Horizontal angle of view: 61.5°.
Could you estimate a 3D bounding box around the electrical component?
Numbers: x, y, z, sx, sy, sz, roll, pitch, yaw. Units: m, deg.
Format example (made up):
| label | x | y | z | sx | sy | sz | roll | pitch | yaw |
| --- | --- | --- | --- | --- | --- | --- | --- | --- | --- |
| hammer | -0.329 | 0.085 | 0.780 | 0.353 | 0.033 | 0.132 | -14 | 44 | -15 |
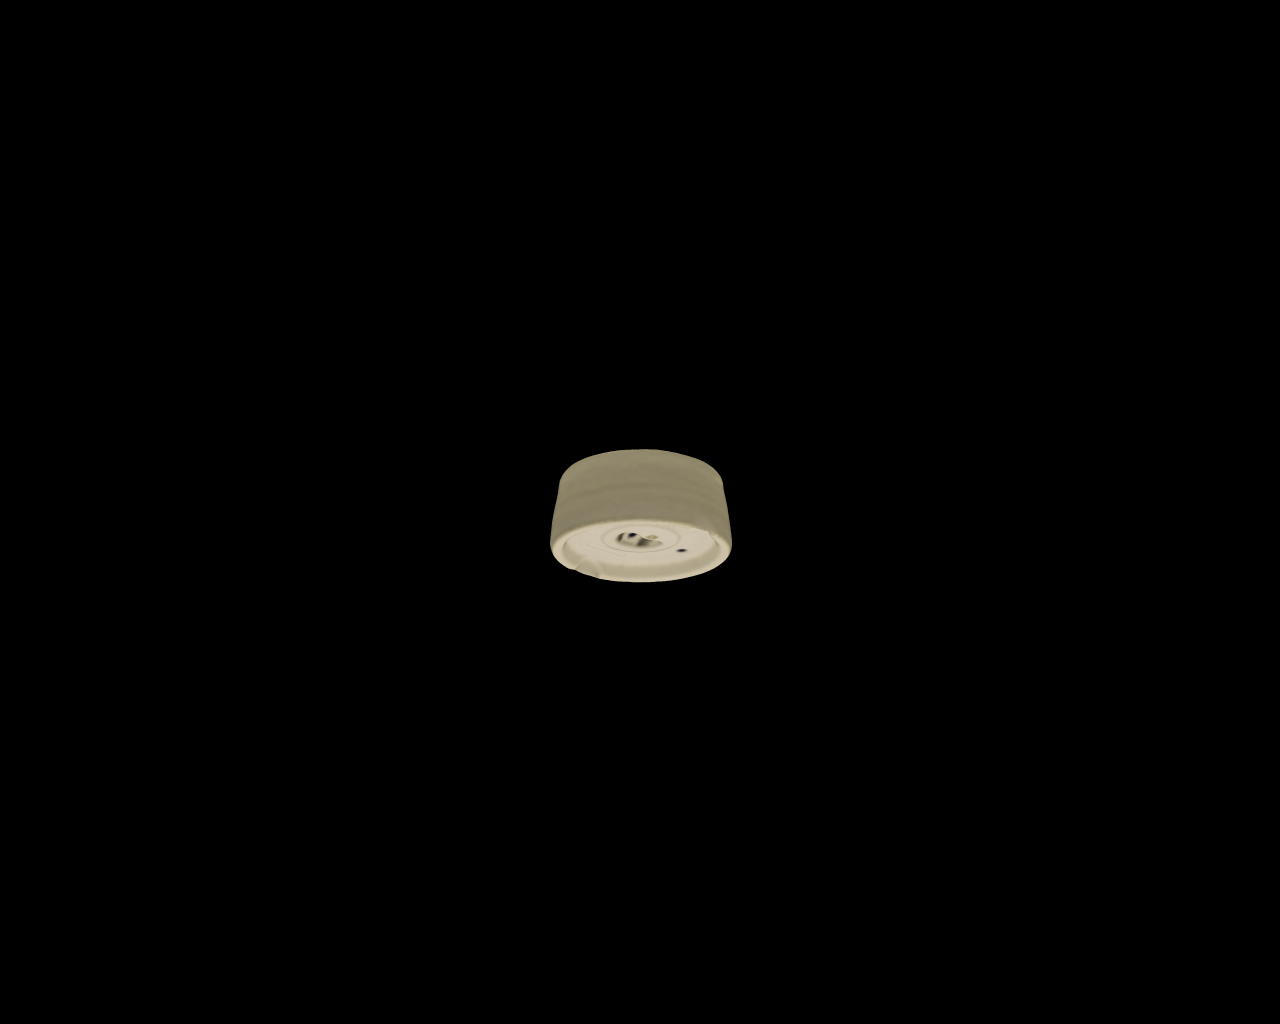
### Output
| label | x | y | z | sx | sy | sz | roll | pitch | yaw |
| --- | --- | --- | --- | --- | --- | --- | --- | --- | --- |
| electrical component | 0.001 | -0.003 | 0.650 | 0.108 | 0.060 | 0.108 | 0 | -22 | 0 |
